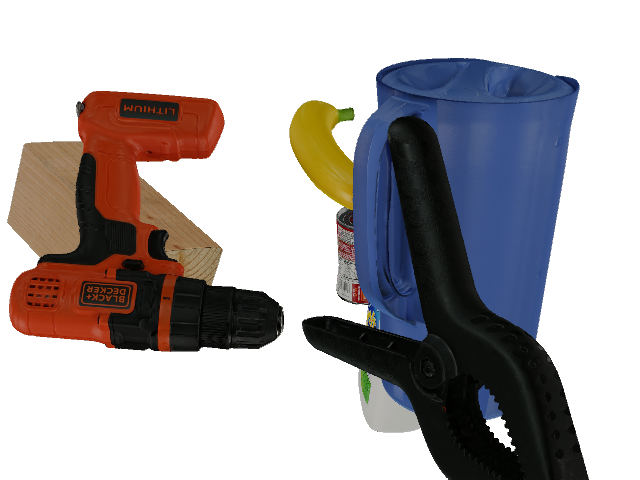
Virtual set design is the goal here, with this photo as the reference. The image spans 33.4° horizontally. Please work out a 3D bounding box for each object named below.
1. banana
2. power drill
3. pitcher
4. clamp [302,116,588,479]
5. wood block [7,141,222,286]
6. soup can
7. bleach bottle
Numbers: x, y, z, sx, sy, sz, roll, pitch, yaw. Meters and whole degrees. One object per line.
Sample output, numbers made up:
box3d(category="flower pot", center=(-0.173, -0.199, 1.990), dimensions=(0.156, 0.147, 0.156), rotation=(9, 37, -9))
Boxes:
box3d(category="banana", center=(0.009, -0.080, 0.928), dimensions=(0.069, 0.037, 0.198), rotation=(-1, 33, -7))
box3d(category="power drill", center=(-0.113, -0.012, 0.751), dimensions=(0.184, 0.187, 0.057), rotation=(5, -28, -3))
box3d(category="pitcher", center=(0.093, 0.002, 0.739), dimensions=(0.149, 0.243, 0.145), rotation=(1, 21, -1))
box3d(category="clamp", center=(0.067, 0.050, 0.532), dimensions=(0.036, 0.165, 0.210), rotation=(-10, 42, -33))
box3d(category="wood block", center=(-0.194, -0.006, 0.984), dimensions=(0.090, 0.091, 0.206), rotation=(-6, 34, -45))
box3d(category="soup can", center=(0.052, 0.017, 1.252), dimensions=(0.068, 0.102, 0.068), rotation=(0, 27, 0))
box3d(category="bleach bottle", center=(0.074, 0.066, 1.029), dimensions=(0.068, 0.251, 0.102), rotation=(-2, 37, -3))
